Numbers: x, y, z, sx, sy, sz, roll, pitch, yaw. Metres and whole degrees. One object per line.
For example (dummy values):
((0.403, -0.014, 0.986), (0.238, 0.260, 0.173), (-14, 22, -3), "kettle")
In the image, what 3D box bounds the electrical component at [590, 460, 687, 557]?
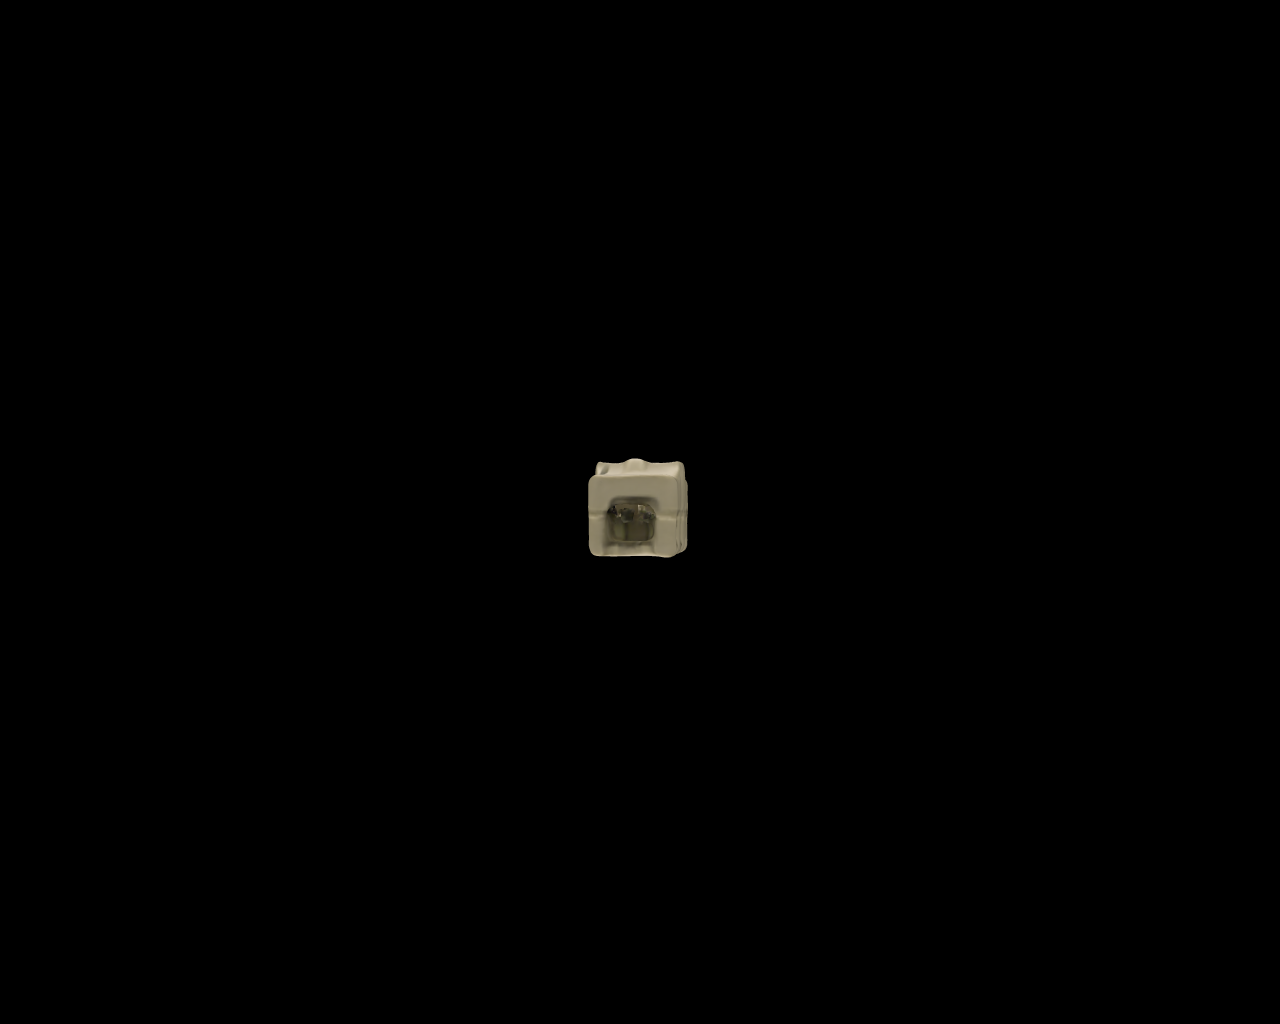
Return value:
((0.001, -0.003, 0.650), (0.050, 0.055, 0.089), (0, 0, 8), "electrical component")
